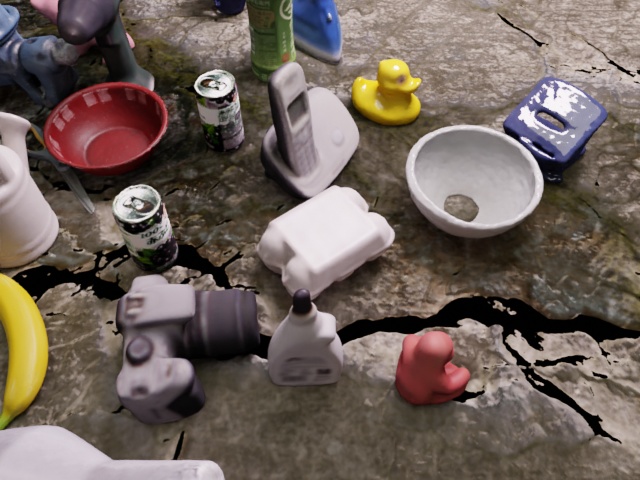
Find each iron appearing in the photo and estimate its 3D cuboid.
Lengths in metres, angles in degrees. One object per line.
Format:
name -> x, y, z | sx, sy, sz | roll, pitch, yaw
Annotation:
iron -> -0.028, -0.414, 0.916 | 0.119, 0.141, 0.257 | -23, 59, -16

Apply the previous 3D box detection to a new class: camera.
camera -> -0.131, 0.099, 0.587 | 0.137, 0.101, 0.143 | -6, 56, -5

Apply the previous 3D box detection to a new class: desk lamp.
desk lamp -> -0.141, 0.217, 0.438 | 0.203, 0.214, 0.118 | 0, 55, -1

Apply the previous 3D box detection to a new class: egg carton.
egg carton -> 0.006, 0.002, 0.675 | 0.150, 0.069, 0.107 | -33, 62, -21

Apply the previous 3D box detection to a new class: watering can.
watering can -> -0.376, -0.067, 0.638 | 0.101, 0.194, 0.172 | -10, 56, -7

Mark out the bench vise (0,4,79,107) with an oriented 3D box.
bench vise -> -0.435, -0.298, 0.780 | 0.207, 0.220, 0.121 | -2, 56, -2

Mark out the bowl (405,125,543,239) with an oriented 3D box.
bowl -> 0.186, -0.062, 0.721 | 0.167, 0.075, 0.167 | 1, 56, -1

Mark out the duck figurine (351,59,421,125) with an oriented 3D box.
duck figurine -> 0.097, -0.220, 0.820 | 0.104, 0.086, 0.077 | 19, 57, 11

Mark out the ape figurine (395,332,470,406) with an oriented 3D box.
ape figurine -> 0.113, 0.124, 0.581 | 0.076, 0.092, 0.077 | -26, 60, -18

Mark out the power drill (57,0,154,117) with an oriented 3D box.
power drill -> -0.285, -0.269, 0.770 | 0.075, 0.208, 0.229 | -5, 56, -5

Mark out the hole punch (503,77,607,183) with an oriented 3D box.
hole punch -> 0.312, -0.150, 0.774 | 0.101, 0.091, 0.108 | -37, 64, -23

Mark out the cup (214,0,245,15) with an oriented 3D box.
cup -> -0.167, -0.427, 0.950 | 0.117, 0.095, 0.091 | 1, 56, -1

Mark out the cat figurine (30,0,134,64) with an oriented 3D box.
cat figurine -> -0.362, -0.340, 0.872 | 0.127, 0.118, 0.067 | 14, 56, 8

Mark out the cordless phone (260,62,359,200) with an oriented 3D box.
cordless phone -> -0.012, -0.155, 0.712 | 0.094, 0.185, 0.148 | 25, 59, 15

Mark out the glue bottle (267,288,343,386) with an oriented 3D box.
glue bottle -> -0.015, 0.093, 0.550 | 0.078, 0.173, 0.037 | -1, 55, -1
